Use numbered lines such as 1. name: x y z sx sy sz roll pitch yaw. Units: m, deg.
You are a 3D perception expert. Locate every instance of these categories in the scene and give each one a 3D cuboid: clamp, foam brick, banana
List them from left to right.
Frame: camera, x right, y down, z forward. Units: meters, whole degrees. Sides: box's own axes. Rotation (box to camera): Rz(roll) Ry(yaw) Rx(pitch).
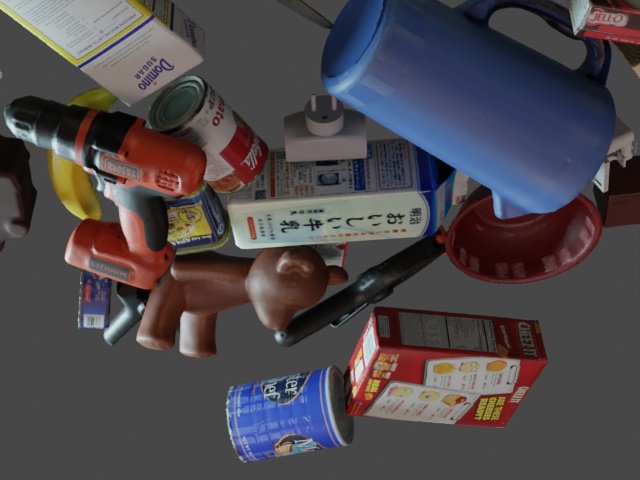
1. banana: -0.230 -0.082 1.030 0.069 0.037 0.198 13 140 -15
2. clamp: -0.202 0.074 1.230 0.120 0.039 0.171 -8 138 -1
3. clamp: 0.052 0.053 1.166 0.210 0.036 0.164 -36 172 27
4. foam brick: 0.324 -0.051 1.084 0.078 0.051 0.053 -5 141 3

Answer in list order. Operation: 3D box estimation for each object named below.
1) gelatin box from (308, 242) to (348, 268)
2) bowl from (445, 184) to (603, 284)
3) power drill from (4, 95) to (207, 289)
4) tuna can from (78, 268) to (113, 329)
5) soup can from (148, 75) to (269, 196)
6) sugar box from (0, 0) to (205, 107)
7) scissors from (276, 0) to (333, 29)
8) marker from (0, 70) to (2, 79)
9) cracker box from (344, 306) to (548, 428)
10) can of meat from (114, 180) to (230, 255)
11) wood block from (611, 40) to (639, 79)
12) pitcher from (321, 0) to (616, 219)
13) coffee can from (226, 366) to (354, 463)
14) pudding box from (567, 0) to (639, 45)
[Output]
1. gelatin box: -0.008 0.001 1.153 0.073 0.030 0.089 3 142 -4
2. bowl: 0.208 -0.022 1.112 0.162 0.055 0.162 -1 142 -1
3. power drill: -0.199 -0.043 0.987 0.184 0.057 0.188 19 141 5
4. tuna can: -0.244 0.054 1.163 0.033 0.086 0.086 4 142 -11
5. soup can: -0.103 -0.097 0.993 0.069 0.068 0.102 -22 137 23
6. sugar box: -0.187 -0.192 0.888 0.093 0.048 0.176 -25 140 27
7. scissors: -0.083 -0.217 0.883 0.096 0.016 0.201 -24 137 27
8. marker: -0.315 -0.180 0.916 0.020 0.020 0.121 -15 140 15
9. cracker box: 0.150 0.159 1.327 0.213 0.072 0.164 5 140 -11
10. can of meat: -0.151 -0.032 1.082 0.102 0.057 0.084 -9 139 7
11. wood block: 0.348 -0.118 0.915 0.091 0.090 0.206 -37 115 18
12. pitcher: 0.131 -0.136 0.921 0.242 0.149 0.145 24 151 -25
13. coffee can: -0.037 0.226 1.377 0.140 0.103 0.102 -13 141 13
14. pudding box: 0.238 -0.204 0.836 0.090 0.113 0.039 7 143 -12
